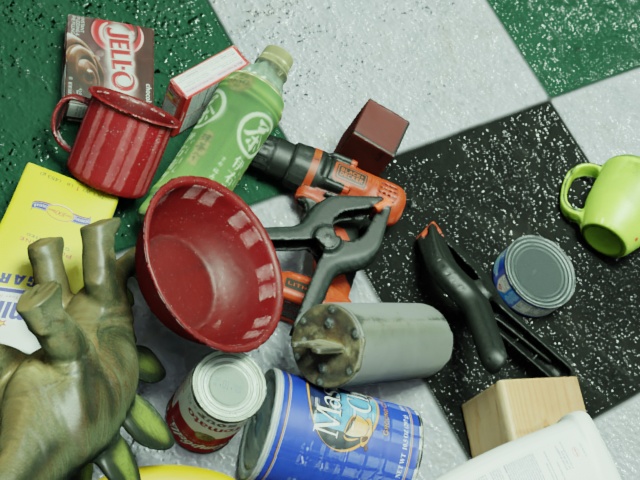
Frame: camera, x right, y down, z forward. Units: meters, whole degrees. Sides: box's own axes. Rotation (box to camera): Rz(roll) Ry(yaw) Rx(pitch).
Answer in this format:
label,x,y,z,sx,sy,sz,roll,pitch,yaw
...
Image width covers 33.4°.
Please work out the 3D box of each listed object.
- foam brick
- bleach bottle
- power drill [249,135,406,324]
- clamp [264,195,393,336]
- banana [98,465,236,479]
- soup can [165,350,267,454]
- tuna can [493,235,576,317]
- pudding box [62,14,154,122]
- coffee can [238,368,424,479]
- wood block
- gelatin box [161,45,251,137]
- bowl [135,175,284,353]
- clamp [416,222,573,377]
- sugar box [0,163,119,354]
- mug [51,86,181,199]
label,x,y,z,sx,sy,sz,roll,pitch,yaw
foam brick,0.051,-0.100,1.134,0.053,0.078,0.051,30,57,-7
bleach bottle,0.132,0.231,0.914,0.250,0.068,0.102,-15,65,-16
power drill,-0.015,-0.011,1.075,0.184,0.057,0.187,21,60,-6
clamp,-0.007,0.001,1.017,0.120,0.039,0.171,46,60,5
banana,-0.126,0.228,0.923,0.197,0.037,0.069,14,61,-14
soup can,-0.093,0.143,0.941,0.068,0.102,0.068,9,62,-17
tuna can,0.232,0.040,1.158,0.086,0.034,0.086,9,62,-17
pudding box,-0.216,-0.171,1.088,0.090,0.039,0.113,6,63,-19
coffee can,0.009,0.183,0.960,0.140,0.103,0.102,18,60,-13
wood block,0.212,0.243,1.016,0.090,0.090,0.206,0,65,-20
gelatin box,-0.120,-0.154,1.096,0.089,0.073,0.030,-36,81,-31
bowl,-0.106,0.028,0.924,0.161,0.055,0.162,30,48,-39
clamp,0.169,0.067,1.092,0.164,0.036,0.210,22,28,-46
sugar box,-0.256,0.024,0.971,0.093,0.048,0.176,21,58,-11
mug,-0.201,-0.096,1.016,0.117,0.093,0.081,24,102,-2
